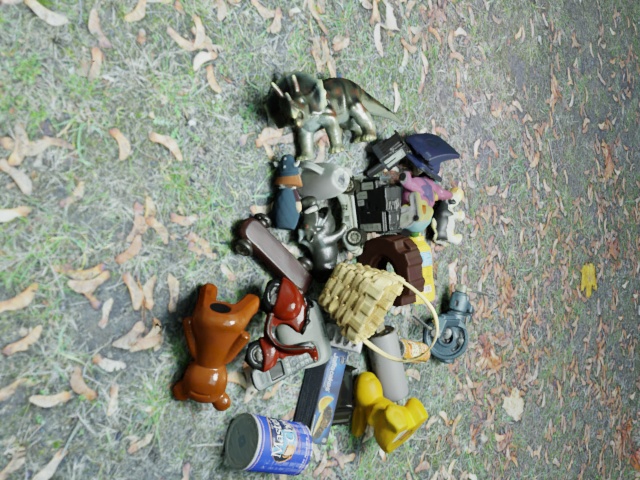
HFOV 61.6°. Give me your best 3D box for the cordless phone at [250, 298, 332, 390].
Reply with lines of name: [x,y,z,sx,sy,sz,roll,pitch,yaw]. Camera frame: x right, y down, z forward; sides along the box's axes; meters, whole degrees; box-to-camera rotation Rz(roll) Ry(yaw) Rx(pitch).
cordless phone: [-0.074,0.208,1.085,0.184,0.089,0.146,-23,104,-35]

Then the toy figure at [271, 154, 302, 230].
toy figure: [-0.069,-0.098,1.106,0.064,0.058,0.154,5,86,-6]

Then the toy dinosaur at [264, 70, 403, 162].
toy dinosaur: [0.032,-0.289,1.170,0.405,0.131,0.192,-29,109,-44]

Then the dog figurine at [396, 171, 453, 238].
dog figurine: [0.256,-0.091,1.353,0.219,0.108,0.191,7,59,-45]

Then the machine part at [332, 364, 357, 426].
machine part: [0.046,0.351,1.216,0.084,0.039,0.138,14,81,-35]

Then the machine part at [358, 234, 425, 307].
machine part: [0.160,0.070,1.236,0.056,0.179,0.179,-12,97,-40]

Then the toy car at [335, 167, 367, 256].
toy car: [0.067,-0.063,1.211,0.073,0.056,0.201,-6,88,-77]

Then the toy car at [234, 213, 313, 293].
toy car: [-0.092,0.034,1.089,0.202,0.053,0.089,46,52,-26]

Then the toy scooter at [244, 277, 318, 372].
toy scooter: [-0.058,0.168,1.026,0.135,0.075,0.184,15,74,-3]

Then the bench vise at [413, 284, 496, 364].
bench vise: [0.341,0.219,1.407,0.240,0.129,0.223,15,100,-60]

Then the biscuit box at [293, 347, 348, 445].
biscuit box: [-0.001,0.330,1.158,0.059,0.063,0.202,26,73,-40]

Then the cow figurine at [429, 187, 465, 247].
cow figurine: [0.341,-0.071,1.466,0.098,0.068,0.167,15,78,-34]

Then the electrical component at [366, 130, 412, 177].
electrical component: [0.158,-0.202,1.300,0.074,0.119,0.048,28,29,-57]

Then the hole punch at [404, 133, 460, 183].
hole punch: [0.273,-0.218,1.352,0.115,0.142,0.092,14,123,-46]

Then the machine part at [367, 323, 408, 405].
machine part: [0.160,0.296,1.290,0.079,0.079,0.243,-22,104,-40]

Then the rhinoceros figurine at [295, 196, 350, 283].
rhinoceros figurine: [-0.002,-0.004,1.161,0.112,0.073,0.190,-19,106,-27]

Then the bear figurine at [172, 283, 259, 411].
bear figurine: [-0.190,0.198,0.975,0.132,0.120,0.195,-77,180,-69]

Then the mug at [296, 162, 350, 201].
mug: [0.004,-0.134,1.141,0.109,0.107,0.081,42,61,-35]

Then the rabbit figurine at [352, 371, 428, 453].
rabbit figurine: [0.139,0.386,1.234,0.122,0.173,0.162,-14,143,-40]

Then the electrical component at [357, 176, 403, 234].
electrical component: [0.130,-0.080,1.247,0.058,0.115,0.134,-6,95,-43]
